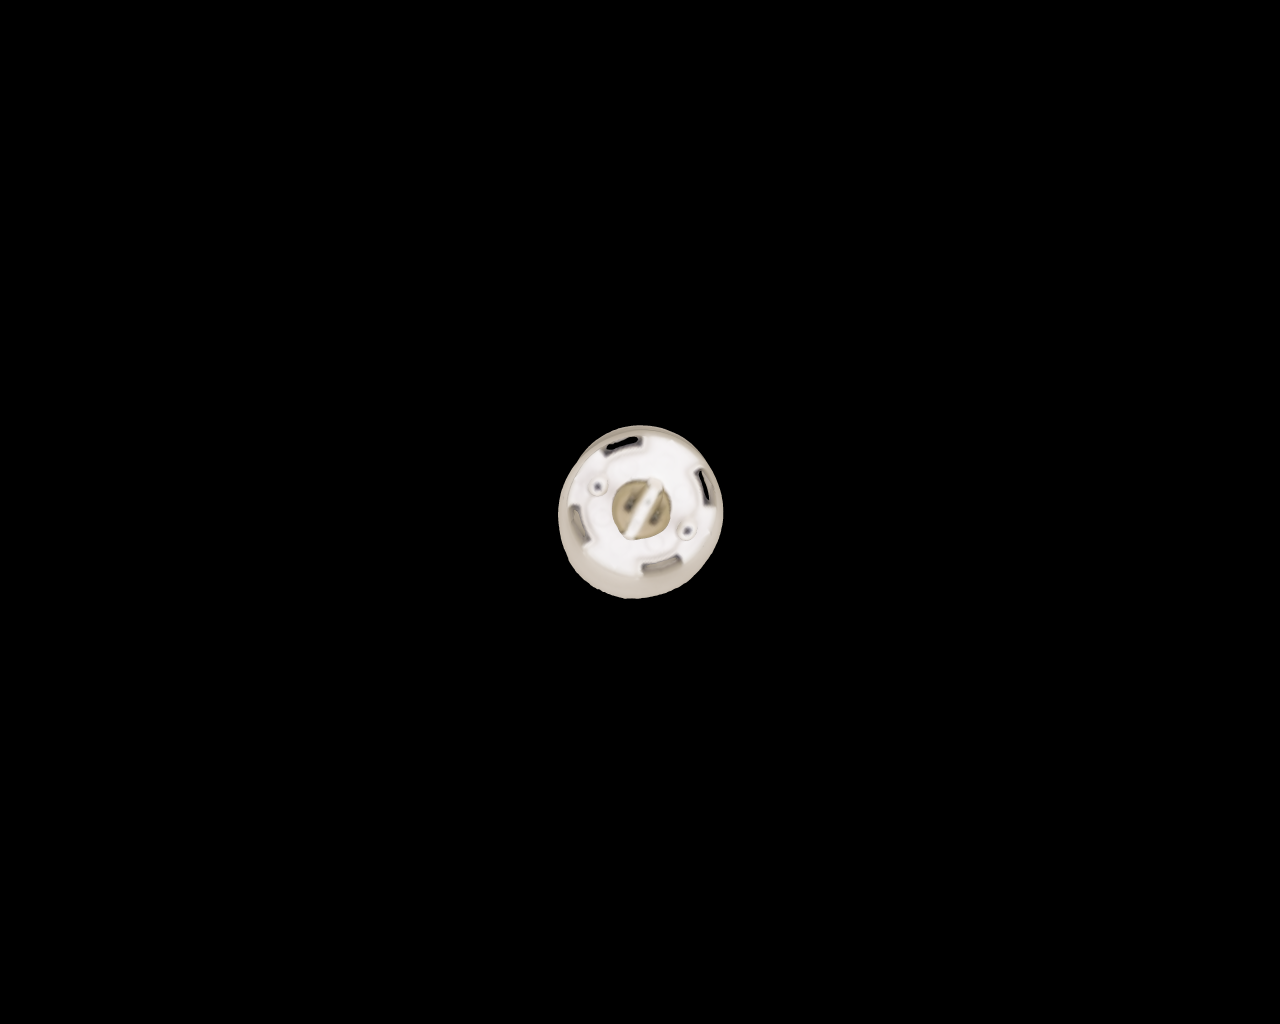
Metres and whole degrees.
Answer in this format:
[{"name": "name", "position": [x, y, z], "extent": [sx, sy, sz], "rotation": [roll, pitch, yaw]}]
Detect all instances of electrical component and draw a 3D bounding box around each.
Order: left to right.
[{"name": "electrical component", "position": [0.001, -0.003, 0.650], "extent": [0.099, 0.099, 0.064], "rotation": [0, 18, 0]}]
